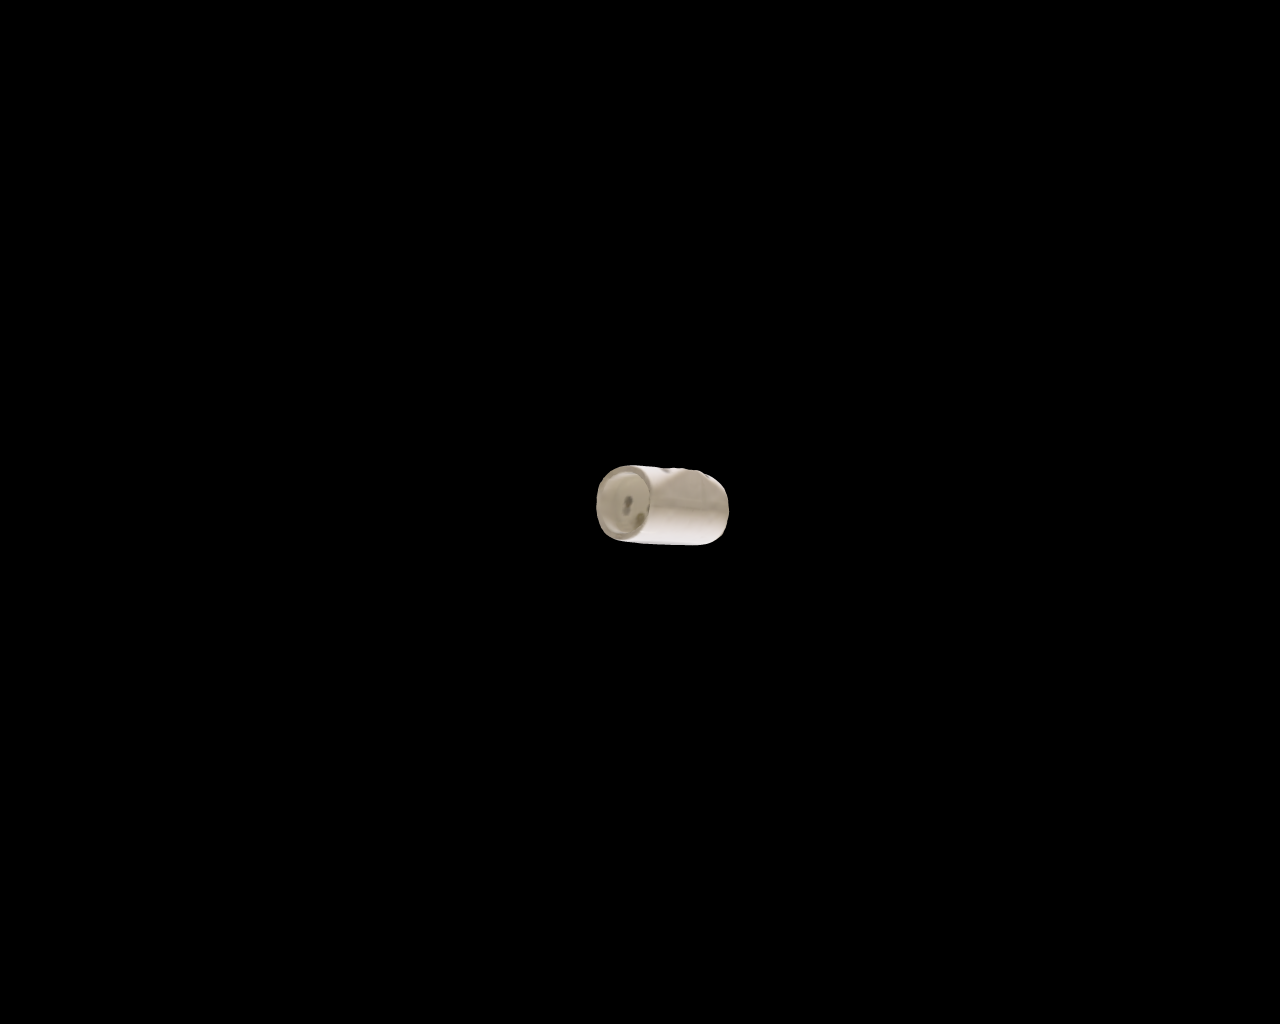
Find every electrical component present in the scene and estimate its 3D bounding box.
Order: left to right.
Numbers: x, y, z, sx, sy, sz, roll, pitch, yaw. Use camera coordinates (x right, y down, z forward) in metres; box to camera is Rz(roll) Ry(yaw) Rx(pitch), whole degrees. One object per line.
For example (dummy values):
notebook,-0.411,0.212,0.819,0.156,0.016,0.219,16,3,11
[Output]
electrical component,0.001,-0.003,0.650,0.079,0.044,0.077,-4,-6,39
